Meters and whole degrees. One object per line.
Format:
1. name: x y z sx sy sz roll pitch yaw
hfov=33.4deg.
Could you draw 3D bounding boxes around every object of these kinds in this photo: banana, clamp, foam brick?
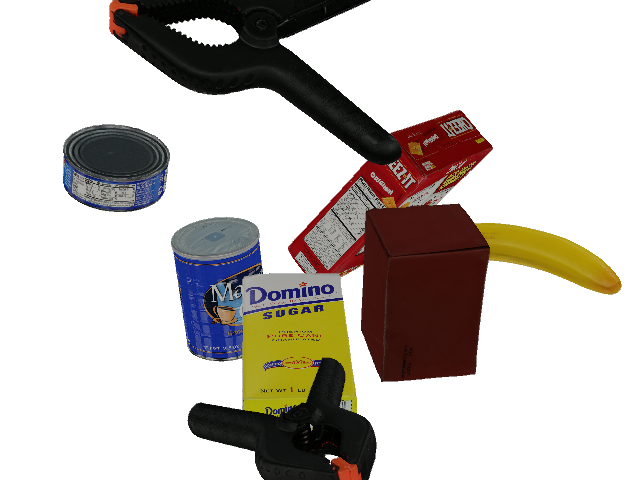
1. banana: 0.195 0.015 1.037 0.198 0.037 0.069 8 46 21
2. clamp: -0.023 0.131 0.714 0.120 0.039 0.171 -21 17 -8
3. foam brick: 0.052 0.026 0.549 0.053 0.078 0.051 -3 31 -9
4. clamp: -0.036 -0.127 0.721 0.209 0.164 0.036 1 -27 -10

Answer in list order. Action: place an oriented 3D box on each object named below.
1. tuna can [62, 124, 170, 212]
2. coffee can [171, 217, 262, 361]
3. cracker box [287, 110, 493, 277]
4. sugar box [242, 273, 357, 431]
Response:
1. tuna can: -0.168 -0.059 0.874 0.086 0.034 0.086 8 34 -6
2. coffee can: -0.117 0.057 1.264 0.103 0.140 0.103 -4 26 2
3. cracker box: 0.079 -0.050 1.248 0.163 0.072 0.214 -25 -18 -51
4. sugar box: -0.022 0.092 0.923 0.093 0.048 0.176 -1 35 -4
